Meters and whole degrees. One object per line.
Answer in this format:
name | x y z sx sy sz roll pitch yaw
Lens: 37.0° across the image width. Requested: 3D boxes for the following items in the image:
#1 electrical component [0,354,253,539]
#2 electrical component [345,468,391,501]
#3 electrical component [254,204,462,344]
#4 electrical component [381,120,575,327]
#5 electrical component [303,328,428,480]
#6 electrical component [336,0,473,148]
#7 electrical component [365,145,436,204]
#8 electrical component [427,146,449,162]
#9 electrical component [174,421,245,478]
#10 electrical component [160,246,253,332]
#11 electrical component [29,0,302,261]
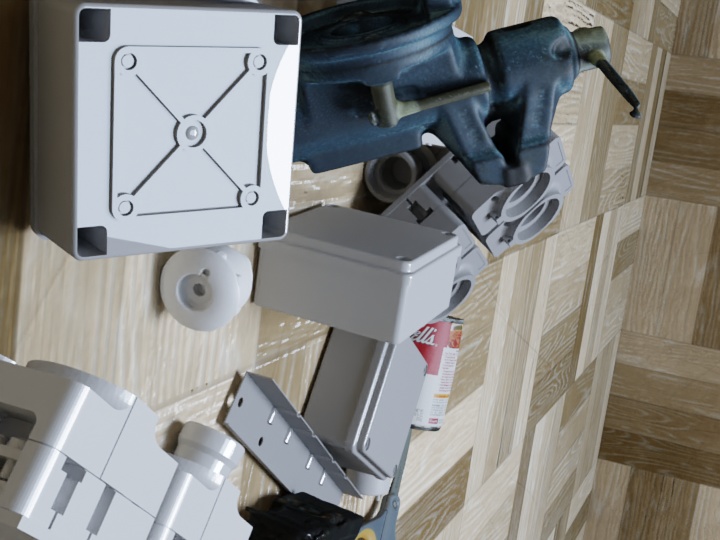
electrical component | -0.126 0.090 0.452 0.186 0.105 0.060 64 42 -58
electrical component | 0.010 0.159 0.937 0.040 0.040 0.078 -19 119 -66
electrical component | 0.000 0.000 0.729 0.109 0.109 0.056 -28 129 -64
electrical component | 0.083 -0.037 0.859 0.186 0.060 0.105 -42 155 1
electrical component | 0.005 0.103 0.871 0.108 0.056 0.108 56 49 -62
electrical component | 0.026 -0.141 0.785 0.150 0.062 0.089 -8 108 -68
electrical component | 0.034 -0.079 0.865 0.055 0.045 0.045 -29 128 -64
electrical component | 0.068 -0.083 0.926 0.096 0.062 0.061 46 59 -66
electrical component | -0.096 0.119 0.642 0.046 0.040 0.040 -64 156 -20
electrical component | -0.081 0.005 0.613 0.062 0.048 0.048 -40 138 -68
electrical component | -0.087 -0.066 0.478 0.109 0.056 0.108 -7 111 -35
